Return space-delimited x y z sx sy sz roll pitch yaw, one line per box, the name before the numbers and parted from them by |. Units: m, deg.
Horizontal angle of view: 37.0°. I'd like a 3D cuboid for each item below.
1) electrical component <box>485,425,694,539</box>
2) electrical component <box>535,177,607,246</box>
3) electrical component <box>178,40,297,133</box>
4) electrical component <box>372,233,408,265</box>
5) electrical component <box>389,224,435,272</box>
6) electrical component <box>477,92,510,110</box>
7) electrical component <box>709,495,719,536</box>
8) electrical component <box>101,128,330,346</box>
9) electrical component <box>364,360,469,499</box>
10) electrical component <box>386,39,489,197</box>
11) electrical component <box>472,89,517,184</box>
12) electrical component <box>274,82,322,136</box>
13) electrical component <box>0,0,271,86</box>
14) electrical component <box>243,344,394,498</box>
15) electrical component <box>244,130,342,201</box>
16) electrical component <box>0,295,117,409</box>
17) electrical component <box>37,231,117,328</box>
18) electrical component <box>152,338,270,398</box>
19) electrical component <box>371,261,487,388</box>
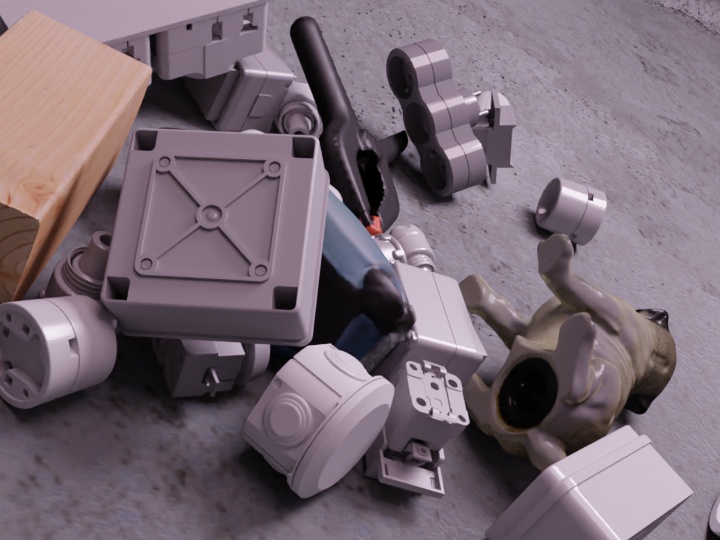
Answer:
electrical component | 0.139 0.148 0.653 0.113 0.078 0.057 -12 55 -48
electrical component | 0.198 -0.056 1.014 0.047 0.055 0.055 20 33 -12
electrical component | -0.110 -0.165 0.893 0.061 0.061 0.096 -3 46 -43
electrical component | 0.000 0.000 0.775 0.062 0.048 0.048 -10 50 -38
electrical component | 0.042 -0.004 0.825 0.035 0.035 0.061 6 42 -35
electrical component | 0.128 -0.147 1.089 0.043 0.043 0.081 29 31 -4
electrical component | 0.306 0.163 0.752 0.060 0.108 0.108 42 32 5
electrical component | -0.077 -0.018 0.595 0.109 0.056 0.108 3 67 5
electrical component | 0.033 0.093 0.652 0.042 0.063 0.081 18 34 -19
electrical component | 0.082 -0.141 0.967 0.074 0.052 0.138 -21 90 -24
electrical component | 0.114 -0.126 1.022 0.064 0.081 0.042 -1 34 0
electrical component | -0.052 -0.129 0.910 0.043 0.043 0.062 20 34 -18
electrical component | -0.175 -0.188 0.813 0.186 0.060 0.105 -22 56 -25
electrical component | -0.022 0.083 0.605 0.051 0.080 0.080 37 31 19
electrical component | -0.064 -0.056 0.781 0.095 0.059 0.054 39 32 11
electrical component | -0.163 0.041 0.568 0.055 0.055 0.047 46 30 22
electrical component | -0.154 0.006 0.615 0.048 0.062 0.048 22 33 -15
electrical component | -0.087 0.045 0.635 0.055 0.048 0.066 -1 44 -31
electrical component | 0.040 0.043 0.730 0.061 0.061 0.096 16 35 -24
